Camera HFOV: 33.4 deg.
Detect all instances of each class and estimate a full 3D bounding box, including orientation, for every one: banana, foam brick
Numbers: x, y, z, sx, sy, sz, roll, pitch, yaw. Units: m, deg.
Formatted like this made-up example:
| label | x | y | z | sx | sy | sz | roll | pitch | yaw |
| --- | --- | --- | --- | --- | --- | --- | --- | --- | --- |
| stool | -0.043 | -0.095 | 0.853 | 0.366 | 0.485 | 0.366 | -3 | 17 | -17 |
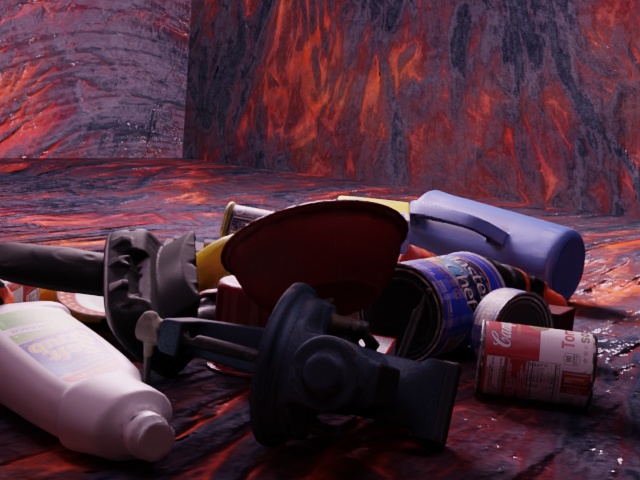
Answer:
| label | x | y | z | sx | sy | sz | roll | pitch | yaw |
| --- | --- | --- | --- | --- | --- | --- | --- | --- | --- |
| banana | -0.131 | 0.043 | 1.171 | 0.069 | 0.037 | 0.198 | -21 | -12 | -36 |
| foam brick | 0.229 | 0.096 | 1.152 | 0.078 | 0.053 | 0.051 | 7 | 8 | 27 |

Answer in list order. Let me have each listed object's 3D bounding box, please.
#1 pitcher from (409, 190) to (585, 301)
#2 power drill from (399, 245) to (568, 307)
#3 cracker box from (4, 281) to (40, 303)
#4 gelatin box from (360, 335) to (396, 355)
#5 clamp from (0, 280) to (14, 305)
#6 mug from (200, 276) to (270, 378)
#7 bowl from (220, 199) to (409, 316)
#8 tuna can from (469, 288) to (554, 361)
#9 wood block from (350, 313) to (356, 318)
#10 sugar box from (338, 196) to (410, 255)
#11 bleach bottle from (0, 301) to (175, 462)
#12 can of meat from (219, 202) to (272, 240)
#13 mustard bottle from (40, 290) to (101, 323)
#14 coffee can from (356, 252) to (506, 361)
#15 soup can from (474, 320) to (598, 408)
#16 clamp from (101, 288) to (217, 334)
| label | x | y | z | sx | sy | sz | roll | pitch | yaw |
| --- | --- | --- | --- | --- | --- | --- | --- | --- | --- |
| pitcher | 0.241 | 0.010 | 1.510 | 0.243 | 0.145 | 0.148 | 15 | 27 | 39 |
| power drill | 0.181 | 0.052 | 1.281 | 0.184 | 0.057 | 0.188 | 28 | -9 | -41 |
| cracker box | -0.387 | 0.059 | 0.993 | 0.213 | 0.072 | 0.164 | 4 | 9 | 0 |
| gelatin box | 0.030 | 0.110 | 1.015 | 0.073 | 0.030 | 0.089 | 7 | 8 | 10 |
| clamp | -0.364 | 0.046 | 0.885 | 0.210 | 0.164 | 0.036 | 13 | -16 | 0 |
| mug | -0.069 | 0.077 | 1.003 | 0.117 | 0.081 | 0.093 | 7 | 8 | 17 |
| bowl | 0.000 | 0.027 | 0.891 | 0.162 | 0.055 | 0.162 | -9 | -24 | -4 |
| tuna can | 0.187 | 0.090 | 1.044 | 0.085 | 0.086 | 0.034 | -1 | 8 | -36 |
| wood block | 0.014 | 0.050 | 1.226 | 0.090 | 0.091 | 0.206 | 7 | 8 | 13 |
| sugar box | 0.060 | -0.020 | 1.258 | 0.093 | 0.048 | 0.176 | 5 | 6 | 3 |
| bleach bottle | -0.179 | 0.108 | 0.796 | 0.102 | 0.068 | 0.251 | -3 | 13 | -40 |
| can of meat | -0.068 | -0.004 | 1.327 | 0.084 | 0.057 | 0.102 | 10 | -13 | 14 |
| mustard bottle | -0.306 | 0.053 | 1.128 | 0.191 | 0.058 | 0.096 | 2 | 24 | -17 |
| coffee can | 0.118 | 0.068 | 1.104 | 0.103 | 0.103 | 0.140 | 10 | 10 | 35 |
| soup can | 0.193 | 0.112 | 0.959 | 0.102 | 0.068 | 0.068 | 7 | 8 | 9 |
| clamp | -0.135 | 0.076 | 1.094 | 0.120 | 0.039 | 0.171 | 17 | 23 | 42 |
